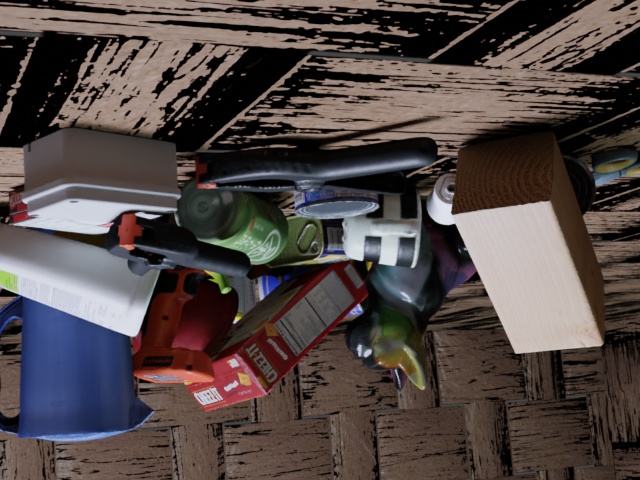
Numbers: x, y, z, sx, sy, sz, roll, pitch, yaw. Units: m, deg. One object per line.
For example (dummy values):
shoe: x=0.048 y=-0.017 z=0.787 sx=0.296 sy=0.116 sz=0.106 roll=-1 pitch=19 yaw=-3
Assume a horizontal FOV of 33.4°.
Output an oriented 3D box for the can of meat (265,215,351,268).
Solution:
can of meat: x=-0.008 y=0.002 z=1.291 sx=0.102 sy=0.057 sz=0.083 roll=-11 pitch=171 yaw=41

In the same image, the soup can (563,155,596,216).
soup can: x=0.234 y=-0.043 z=1.090 sx=0.068 sy=0.068 sz=0.102 roll=-4 pitch=171 yaw=-3

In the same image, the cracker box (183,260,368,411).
cracker box: x=-0.056 y=0.119 z=1.351 sx=0.213 sy=0.072 sz=0.164 roll=-42 pitch=-171 yaw=-35

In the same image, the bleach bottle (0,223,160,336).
bleach bottle: x=-0.296 y=0.024 z=1.102 sx=0.250 sy=0.068 sz=0.103 roll=19 pitch=151 yaw=-7

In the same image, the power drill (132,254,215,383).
power drill: x=-0.153 y=0.073 z=1.263 sx=0.185 sy=0.187 sz=0.057 roll=-7 pitch=156 yaw=32

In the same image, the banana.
banana: x=-0.185 y=0.000 z=1.156 sx=0.197 sy=0.069 sz=0.037 roll=15 pitch=134 yaw=-6

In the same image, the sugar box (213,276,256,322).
sugar box: x=-0.136 y=0.069 z=1.534 sx=0.048 sy=0.093 sz=0.176 roll=-4 pitch=171 yaw=10

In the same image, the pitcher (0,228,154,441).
pitcher: x=-0.287 y=0.105 z=1.205 sx=0.145 sy=0.243 sz=0.149 roll=-12 pitch=168 yaw=40

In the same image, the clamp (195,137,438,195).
clamp: x=-0.005 y=-0.061 z=0.959 sx=0.210 sy=0.036 sz=0.164 roll=-2 pitch=172 yaw=2

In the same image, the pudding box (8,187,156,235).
pudding box: x=-0.228 y=-0.033 z=1.028 sx=0.090 sy=0.039 sz=0.113 roll=-10 pitch=168 yaw=36

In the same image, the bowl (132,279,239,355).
bowl: x=-0.184 y=0.099 z=1.361 sx=0.162 sy=0.162 sz=0.055 roll=-12 pitch=129 yaw=38

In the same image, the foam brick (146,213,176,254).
foam brick: x=-0.163 y=-0.019 z=1.100 sx=0.078 sy=0.053 sz=0.051 roll=-11 pitch=169 yaw=28

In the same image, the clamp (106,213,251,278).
clamp: x=-0.148 y=0.009 z=0.953 sx=0.120 sy=0.039 sz=0.171 roll=-8 pitch=163 yaw=20

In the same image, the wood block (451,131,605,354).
wood block: x=0.200 y=0.007 z=1.001 sx=0.091 sy=0.090 sz=0.206 roll=-9 pitch=135 yaw=24

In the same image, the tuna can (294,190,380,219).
tuna can: x=0.016 y=-0.046 z=1.075 sx=0.086 sy=0.034 sz=0.086 roll=-4 pitch=171 yaw=-1

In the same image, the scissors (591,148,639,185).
scissors: x=0.286 y=-0.069 z=1.117 sx=0.096 sy=0.016 sz=0.202 roll=2 pitch=169 yaw=-31

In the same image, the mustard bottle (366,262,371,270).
mustard bottle: x=0.116 y=0.025 z=1.487 sx=0.096 sy=0.058 sz=0.192 roll=-3 pitch=171 yaw=-16

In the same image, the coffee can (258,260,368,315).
coffee can: x=-0.006 y=0.061 z=1.518 sx=0.140 sy=0.103 sz=0.102 roll=-7 pitch=171 yaw=17
